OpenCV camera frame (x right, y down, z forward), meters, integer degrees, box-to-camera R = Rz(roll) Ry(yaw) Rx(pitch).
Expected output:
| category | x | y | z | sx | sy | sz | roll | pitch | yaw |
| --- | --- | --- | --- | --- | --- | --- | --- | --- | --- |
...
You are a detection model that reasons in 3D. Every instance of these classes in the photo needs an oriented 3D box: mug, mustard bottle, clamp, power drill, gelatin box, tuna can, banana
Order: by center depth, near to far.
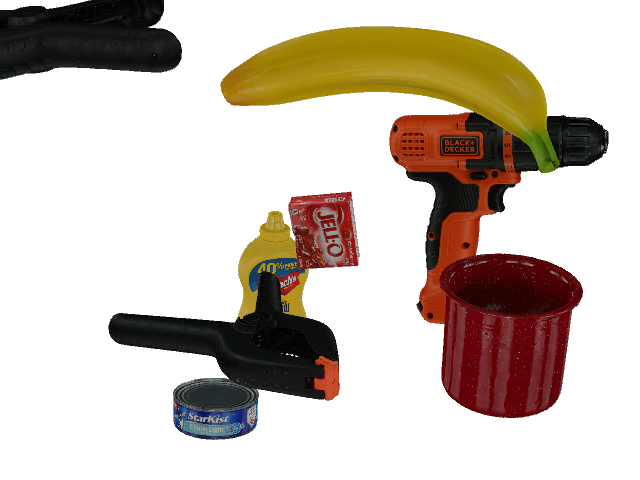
| category | x | y | z | sx | sy | sz | roll | pitch | yaw |
| --- | --- | --- | --- | --- | --- | --- | --- | --- | --- |
| banana | 0.044 | -0.091 | 0.605 | 0.198 | 0.069 | 0.037 | 13 | -33 | 14 |
| clamp | -0.168 | -0.126 | 0.652 | 0.171 | 0.039 | 0.120 | -2 | 22 | -3 |
| mug | 0.123 | 0.059 | 0.725 | 0.093 | 0.081 | 0.117 | -1 | 25 | -4 |
| clamp | -0.047 | 0.074 | 0.858 | 0.164 | 0.036 | 0.210 | -21 | 27 | -40 |
| power drill | 0.152 | -0.019 | 0.923 | 0.185 | 0.188 | 0.057 | 3 | 13 | 22 |
| tuna can | -0.105 | 0.168 | 1.069 | 0.086 | 0.034 | 0.086 | 2 | 13 | -1 |
| gelatin box | 0.005 | -0.011 | 1.262 | 0.073 | 0.089 | 0.030 | -3 | 29 | 9 |
| mustard bottle | -0.064 | 0.052 | 1.452 | 0.096 | 0.192 | 0.058 | -5 | 24 | -17 |
